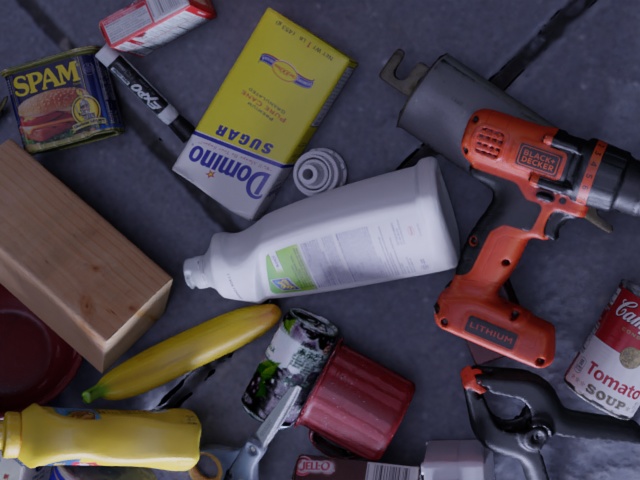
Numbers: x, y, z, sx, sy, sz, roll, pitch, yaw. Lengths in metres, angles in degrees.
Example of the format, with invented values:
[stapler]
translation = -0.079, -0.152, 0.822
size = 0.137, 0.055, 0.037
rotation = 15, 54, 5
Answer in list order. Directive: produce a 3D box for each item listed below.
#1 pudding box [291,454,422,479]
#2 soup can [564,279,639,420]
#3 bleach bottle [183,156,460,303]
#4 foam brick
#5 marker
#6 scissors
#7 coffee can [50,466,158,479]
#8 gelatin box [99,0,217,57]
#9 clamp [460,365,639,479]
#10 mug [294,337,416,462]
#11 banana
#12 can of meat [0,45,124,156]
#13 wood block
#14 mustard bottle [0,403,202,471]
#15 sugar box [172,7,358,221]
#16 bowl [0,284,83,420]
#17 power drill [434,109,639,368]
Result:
[pudding box]
translation = 0.037, 0.232, 0.967
size = 0.113, 0.090, 0.039
rotation = 5, 58, 14
[soup can]
translation = 0.263, 0.094, 0.914
size = 0.068, 0.068, 0.102
rotation = 30, 101, 9
[bleach bottle]
translation = -0.006, 0.001, 0.961
size = 0.251, 0.068, 0.102
rotation = -12, 126, 15
[foam brick]
translation = 0.150, 0.065, 0.945
size = 0.051, 0.053, 0.078
rotation = -22, 90, 14
[marker]
translation = -0.161, -0.136, 1.002
size = 0.020, 0.020, 0.121
rotation = -42, 105, 13
[scissors]
translation = -0.076, 0.186, 0.989
size = 0.096, 0.016, 0.202
rotation = 29, 125, 22
[coffee can]
translation = -0.226, 0.282, 1.026
size = 0.103, 0.102, 0.140
rotation = 25, 99, 10
[gelatin box]
translation = -0.149, -0.204, 0.986
size = 0.089, 0.073, 0.030
rotation = -24, 88, 15
[clamp]
translation = 0.197, 0.161, 0.931
size = 0.120, 0.039, 0.171
rotation = -42, 108, 4
[mug]
translation = 0.029, 0.156, 0.968
size = 0.081, 0.093, 0.117
rotation = 28, 121, 5
[banana]
translation = -0.127, 0.109, 1.005
size = 0.197, 0.070, 0.037
rotation = -26, 100, -5
[can of meat]
translation = -0.245, -0.132, 1.023
size = 0.102, 0.057, 0.084
rotation = -13, 93, 14
[wood block]
translation = -0.247, 0.015, 1.001
size = 0.206, 0.091, 0.090
rotation = 40, 61, 8
[mustard bottle]
translation = -0.211, 0.180, 0.975
size = 0.191, 0.096, 0.058
rotation = 6, 84, -21
[sugar box]
translation = -0.052, -0.114, 0.984
size = 0.093, 0.048, 0.176
rotation = 34, 100, 9
[bowl]
translation = -0.307, 0.101, 1.034
size = 0.162, 0.055, 0.162
rotation = 4, 66, -9
[power drill]
translation = 0.183, 0.004, 0.861
size = 0.184, 0.057, 0.188
rotation = 22, 106, 17
